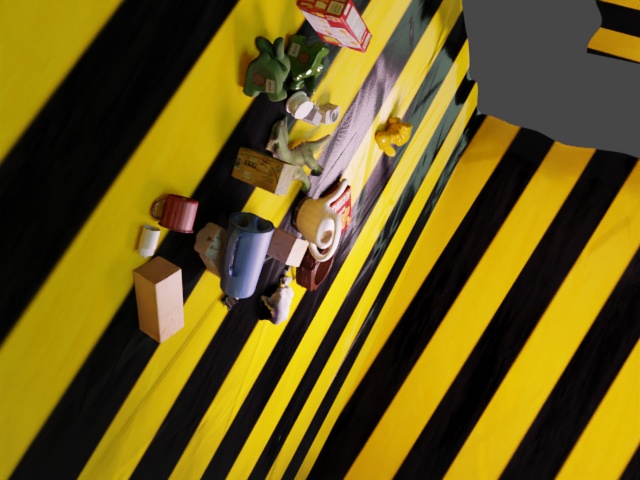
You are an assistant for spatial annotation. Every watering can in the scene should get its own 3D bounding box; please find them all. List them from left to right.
[{"bbox_3d":[0.006,-0.095,1.892,0.104,0.227,0.342,-7,120,-40],"label":"watering can"}]

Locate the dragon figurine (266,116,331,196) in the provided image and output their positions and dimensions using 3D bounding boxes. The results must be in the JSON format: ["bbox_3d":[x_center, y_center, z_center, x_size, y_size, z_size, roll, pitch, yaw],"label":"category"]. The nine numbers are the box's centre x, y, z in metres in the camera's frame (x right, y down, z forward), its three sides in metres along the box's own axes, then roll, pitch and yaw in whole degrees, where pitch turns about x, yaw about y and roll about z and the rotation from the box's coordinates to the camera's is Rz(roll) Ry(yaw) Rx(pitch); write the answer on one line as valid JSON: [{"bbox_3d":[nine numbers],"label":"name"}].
[{"bbox_3d":[-0.087,-0.296,1.694,0.419,0.122,0.237,-61,147,-32],"label":"dragon figurine"}]

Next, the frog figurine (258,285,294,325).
[{"bbox_3d":[-0.150,0.249,2.000,0.161,0.123,0.136,-21,111,-42],"label":"frog figurine"}]
